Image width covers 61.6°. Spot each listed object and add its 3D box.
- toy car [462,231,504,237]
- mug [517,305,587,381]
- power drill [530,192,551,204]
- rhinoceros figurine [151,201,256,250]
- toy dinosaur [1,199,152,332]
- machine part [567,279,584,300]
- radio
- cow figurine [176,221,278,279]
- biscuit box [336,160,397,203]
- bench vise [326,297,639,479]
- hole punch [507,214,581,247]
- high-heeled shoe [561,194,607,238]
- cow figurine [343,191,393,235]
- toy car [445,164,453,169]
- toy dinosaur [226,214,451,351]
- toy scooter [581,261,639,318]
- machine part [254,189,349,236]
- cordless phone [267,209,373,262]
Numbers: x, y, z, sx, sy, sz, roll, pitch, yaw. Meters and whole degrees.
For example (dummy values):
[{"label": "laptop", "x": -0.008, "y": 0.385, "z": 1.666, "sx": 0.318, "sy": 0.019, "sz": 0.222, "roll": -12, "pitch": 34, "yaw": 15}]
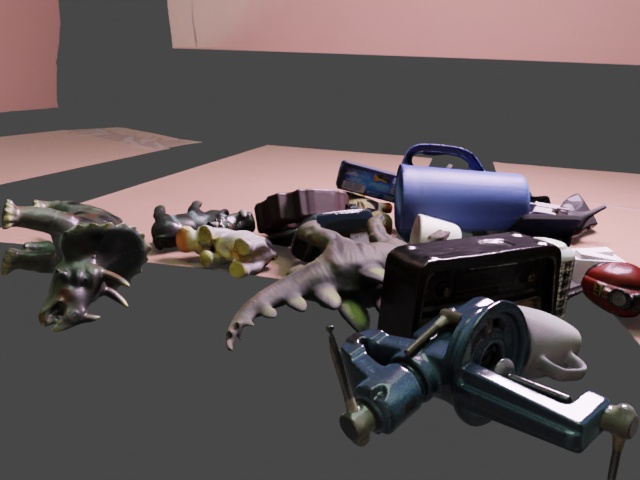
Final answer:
[{"label": "toy car", "x": 0.303, "y": -0.048, "z": 1.136, "sx": 0.202, "sy": 0.056, "sz": 0.073, "roll": 18, "pitch": 47, "yaw": 41}, {"label": "mug", "x": 0.244, "y": 0.116, "z": 0.591, "sx": 0.107, "sy": 0.080, "sz": 0.110, "roll": 4, "pitch": 13, "yaw": -31}, {"label": "power drill", "x": 0.432, "y": -0.084, "z": 1.291, "sx": 0.232, "sy": 0.086, "sz": 0.207, "roll": 1, "pitch": 8, "yaw": -16}, {"label": "rhinoceros figurine", "x": -0.214, "y": -0.026, "z": 0.983, "sx": 0.190, "sy": 0.073, "sz": 0.112, "roll": -6, "pitch": 18, "yaw": -28}, {"label": "toy dinosaur", "x": -0.355, "y": 0.001, "z": 0.815, "sx": 0.192, "sy": 0.131, "sz": 0.405, "roll": 11, "pitch": 10, "yaw": -17}, {"label": "machine part", "x": 0.348, "y": 0.061, "z": 0.858, "sx": 0.084, "sy": 0.039, "sz": 0.139, "roll": -16, "pitch": 26, "yaw": -34}, {"label": "radio", "x": 0.184, "y": 0.066, "z": 0.649, "sx": 0.229, "sy": 0.131, "sz": 0.073, "roll": -6, "pitch": 17, "yaw": -28}, {"label": "cow figurine", "x": -0.156, "y": 0.007, "z": 0.893, "sx": 0.168, "sy": 0.068, "sz": 0.098, "roll": 17, "pitch": 16, "yaw": 30}, {"label": "biscuit box", "x": 0.136, "y": -0.114, "z": 1.122, "sx": 0.203, "sy": 0.059, "sz": 0.063, "roll": 14, "pitch": 13, "yaw": -5}, {"label": "bench vise", "x": 0.138, "y": 0.126, "z": 0.475, "sx": 0.223, "sy": 0.128, "sz": 0.241, "roll": -13, "pitch": 18, "yaw": -39}, {"label": "hole punch", "x": 0.403, "y": 0.013, "z": 0.969, "sx": 0.142, "sy": 0.092, "sz": 0.115, "roll": -2, "pitch": -16, "yaw": 0}, {"label": "high-heeled shoe", "x": 0.550, "y": -0.040, "z": 1.221, "sx": 0.145, "sy": 0.086, "sz": 0.248, "roll": -26, "pitch": -5, "yaw": 7}, {"label": "cow figurine", "x": 0.081, "y": -0.050, "z": 1.097, "sx": 0.127, "sy": 0.085, "sz": 0.195, "roll": 0, "pitch": 19, "yaw": -31}, {"label": "toy car", "x": 0.308, "y": -0.111, "z": 1.176, "sx": 0.089, "sy": 0.053, "sz": 0.202, "roll": 28, "pitch": -11, "yaw": 16}, {"label": "toy dinosaur", "x": 0.044, "y": 0.047, "z": 0.744, "sx": 0.471, "sy": 0.104, "sz": 0.199, "roll": -17, "pitch": 29, "yaw": -37}, {"label": "toy scooter", "x": 0.469, "y": 0.084, "z": 0.744, "sx": 0.184, "sy": 0.075, "sz": 0.135, "roll": 9, "pitch": 18, "yaw": 5}, {"label": "machine part", "x": -0.033, "y": -0.048, "z": 1.005, "sx": 0.179, "sy": 0.056, "sz": 0.179, "roll": -8, "pitch": -10, "yaw": -1}, {"label": "cordless phone", "x": -0.001, "y": -0.004, "z": 0.958, "sx": 0.146, "sy": 0.088, "sz": 0.184, "roll": -9, "pitch": 3, "yaw": -32}]
